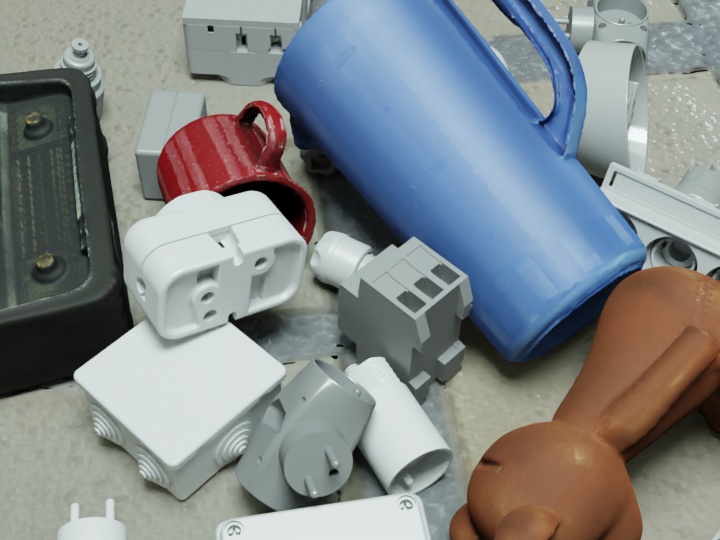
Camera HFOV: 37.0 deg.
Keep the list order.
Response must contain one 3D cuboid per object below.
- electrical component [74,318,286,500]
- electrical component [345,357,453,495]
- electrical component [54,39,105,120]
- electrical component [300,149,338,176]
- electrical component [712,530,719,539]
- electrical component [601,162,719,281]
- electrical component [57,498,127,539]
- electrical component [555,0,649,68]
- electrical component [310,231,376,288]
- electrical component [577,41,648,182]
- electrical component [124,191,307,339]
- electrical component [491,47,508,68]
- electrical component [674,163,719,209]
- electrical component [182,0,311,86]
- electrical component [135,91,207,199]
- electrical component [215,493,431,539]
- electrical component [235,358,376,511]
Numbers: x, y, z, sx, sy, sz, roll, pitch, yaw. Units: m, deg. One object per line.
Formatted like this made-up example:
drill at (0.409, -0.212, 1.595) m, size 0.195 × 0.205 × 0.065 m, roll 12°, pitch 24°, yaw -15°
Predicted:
electrical component at (-0.103, 0.073, 0.630) m, size 0.100 × 0.048 × 0.100 m, roll 36°, pitch 58°, yaw 25°
electrical component at (0.014, 0.087, 0.625) m, size 0.043 × 0.043 × 0.081 m, roll -22°, pitch 54°, yaw -19°
electrical component at (-0.208, -0.138, 0.790) m, size 0.040 × 0.078 × 0.040 m, roll 9°, pitch 55°, yaw -13°
electrical component at (-0.022, -0.100, 0.786) m, size 0.035 × 0.035 × 0.061 m, roll 9°, pitch 49°, yaw 6°
electrical component at (0.267, 0.139, 0.576) m, size 0.105 × 0.060 × 0.186 m, roll 37°, pitch 58°, yaw 26°
electrical component at (0.210, -0.014, 0.700) m, size 0.121 × 0.078 × 0.063 m, roll 28°, pitch 33°, yaw 21°
electrical component at (-0.140, 0.156, 0.563) m, size 0.077 × 0.044 × 0.079 m, roll -6°, pitch 50°, yaw -7°
electrical component at (0.188, -0.192, 0.863) m, size 0.079 × 0.044 × 0.077 m, roll 4°, pitch 50°, yaw 3°
electrical component at (0.000, 0.000, 0.704) m, size 0.061 × 0.035 × 0.035 m, roll 24°, pitch 54°, yaw 15°
electrical component at (0.178, -0.112, 0.764) m, size 0.064 × 0.099 × 0.099 m, roll 16°, pitch 51°, yaw 19°
electrical component at (-0.087, -0.007, 0.632) m, size 0.095 × 0.053 × 0.059 m, roll -18°, pitch 49°, yaw -30°
electrical component at (0.079, -0.125, 0.803) m, size 0.077 × 0.044 × 0.079 m, roll -23°, pitch 54°, yaw -19°
electrical component at (0.235, -0.048, 0.748) m, size 0.040 × 0.040 × 0.046 m, roll 25°, pitch 48°, yaw 18°
electrical component at (-0.086, -0.222, 0.870) m, size 0.089 × 0.061 × 0.150 m, roll 3°, pitch 50°, yaw 1°
electrical component at (-0.114, -0.088, 0.766) m, size 0.077 × 0.047 × 0.065 m, roll 3°, pitch 50°, yaw 1°
electrical component at (-0.013, 0.177, 0.540) m, size 0.109 × 0.056 × 0.108 m, roll -7°, pitch 51°, yaw -7°
electrical component at (-0.026, 0.096, 0.579) m, size 0.043 × 0.077 × 0.079 m, roll 34°, pitch 4°, yaw -19°
